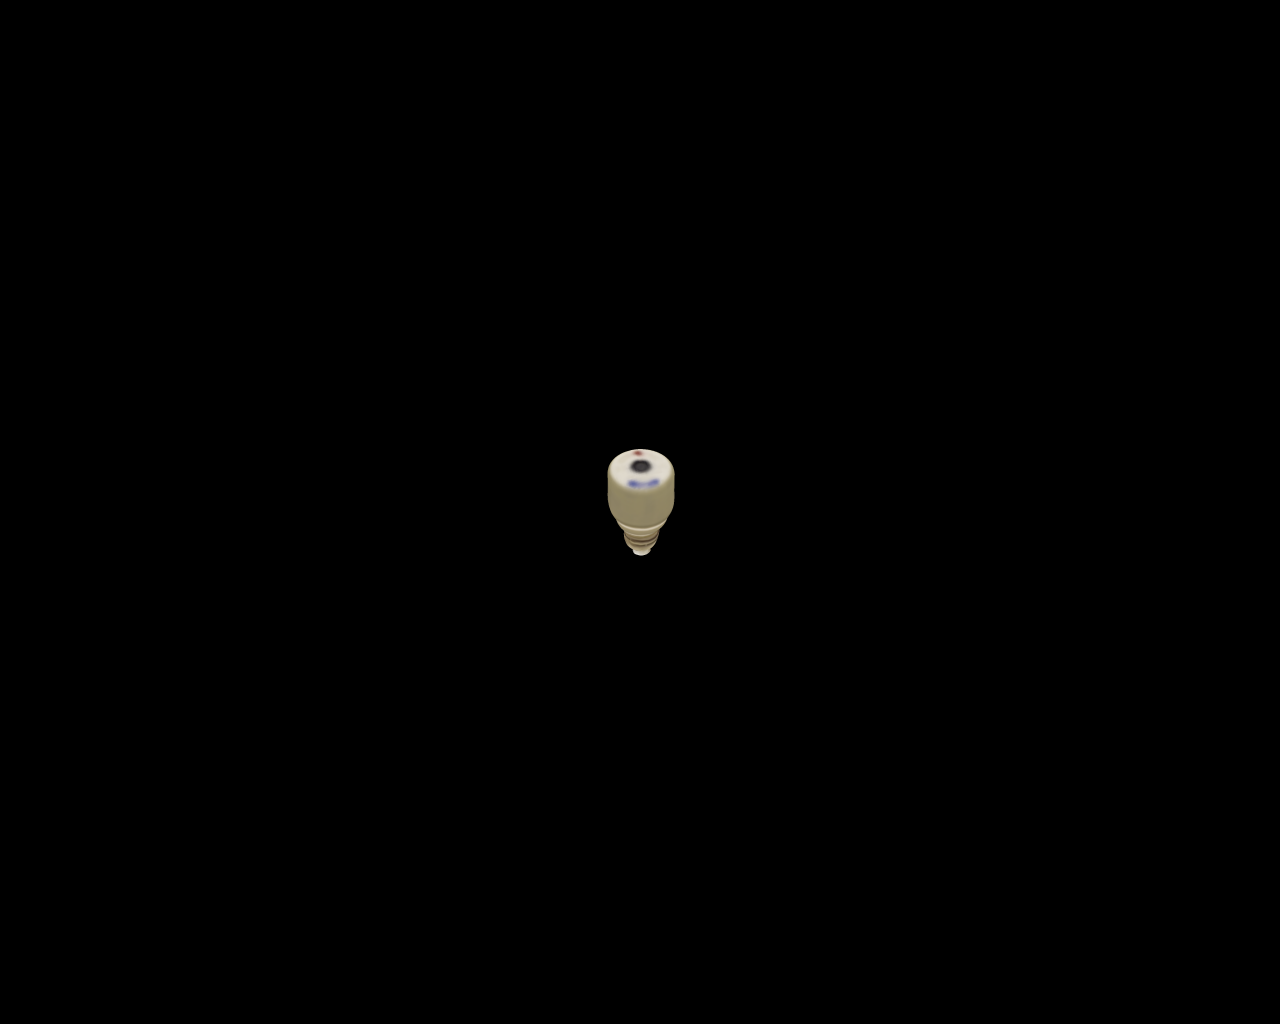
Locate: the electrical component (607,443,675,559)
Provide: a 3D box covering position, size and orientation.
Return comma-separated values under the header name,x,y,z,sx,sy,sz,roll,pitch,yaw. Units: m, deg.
name,x,y,z,sx,sy,sz,roll,pitch,yaw
electrical component,0.001,-0.003,0.650,0.040,0.078,0.040,0,44,0
